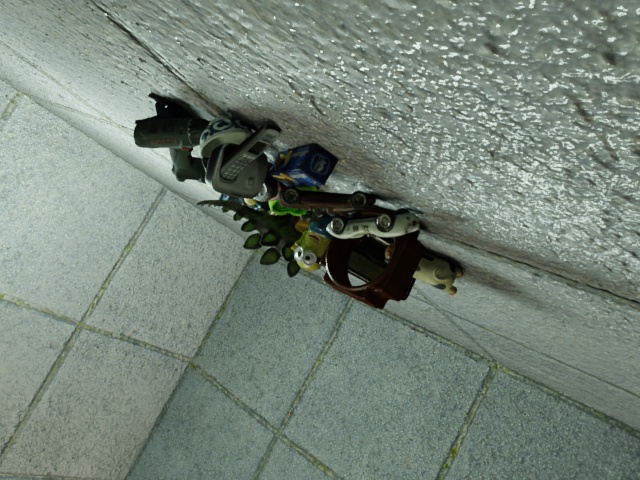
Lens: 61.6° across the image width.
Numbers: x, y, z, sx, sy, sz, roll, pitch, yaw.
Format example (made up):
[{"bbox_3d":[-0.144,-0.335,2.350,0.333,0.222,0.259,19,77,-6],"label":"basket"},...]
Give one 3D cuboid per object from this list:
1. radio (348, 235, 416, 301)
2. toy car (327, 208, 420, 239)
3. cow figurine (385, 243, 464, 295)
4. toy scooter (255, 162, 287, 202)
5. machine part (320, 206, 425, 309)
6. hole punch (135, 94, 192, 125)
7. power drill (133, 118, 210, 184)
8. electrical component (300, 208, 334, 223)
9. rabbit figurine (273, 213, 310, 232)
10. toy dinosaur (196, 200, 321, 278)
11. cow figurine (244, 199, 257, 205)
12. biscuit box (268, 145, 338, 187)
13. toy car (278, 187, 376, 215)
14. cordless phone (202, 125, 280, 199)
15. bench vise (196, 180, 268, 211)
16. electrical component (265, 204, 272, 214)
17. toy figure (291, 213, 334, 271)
[{"bbox_3d":[0.150,0.053,1.424,0.230,0.131,0.073,29,172,-2],"label":"radio"},{"bbox_3d":[0.105,-0.030,1.098,0.202,0.056,0.073,-3,-173,40],"label":"toy car"},{"bbox_3d":[0.243,0.061,1.325,0.195,0.085,0.127,26,178,35],"label":"cow figurine"},{"bbox_3d":[-0.126,-0.141,1.253,0.184,0.075,0.135,18,-154,40],"label":"toy scooter"},{"bbox_3d":[0.110,0.033,1.176,0.202,0.201,0.087,22,172,43],"label":"machine part"},{"bbox_3d":[-0.366,-0.279,1.296,0.116,0.092,0.142,22,166,22],"label":"hole punch"},{"bbox_3d":[-0.303,-0.210,1.261,0.232,0.086,0.207,3,163,5],"label":"power drill"},{"bbox_3d":[0.001,-0.073,1.343,0.045,0.078,0.102,42,-167,16],"label":"electrical component"},{"bbox_3d":[-0.100,-0.035,1.793,0.163,0.122,0.173,18,167,32],"label":"rabbit figurine"},{"bbox_3d":[-0.115,-0.018,1.524,0.471,0.198,0.105,29,134,2],"label":"toy dinosaur"},{"bbox_3d":[-0.213,-0.164,1.525,0.098,0.068,0.167,-11,144,34],"label":"cow figurine"},{"bbox_3d":[-0.039,-0.146,1.079,0.062,0.059,0.203,32,171,-22],"label":"biscuit box"},{"bbox_3d":[0.014,-0.080,1.109,0.202,0.053,0.089,5,179,2],"label":"toy car"},{"bbox_3d":[-0.133,-0.166,1.080,0.146,0.184,0.089,8,-126,-55],"label":"cordless phone"},{"bbox_3d":[-0.285,-0.156,1.680,0.240,0.129,0.224,26,173,-24],"label":"bench vise"},{"bbox_3d":[-0.185,-0.110,1.772,0.048,0.075,0.119,27,176,8],"label":"electrical component"},{"bbox_3d":[0.000,-0.003,1.421,0.089,0.180,0.082,31,174,-42],"label":"toy figure"}]
